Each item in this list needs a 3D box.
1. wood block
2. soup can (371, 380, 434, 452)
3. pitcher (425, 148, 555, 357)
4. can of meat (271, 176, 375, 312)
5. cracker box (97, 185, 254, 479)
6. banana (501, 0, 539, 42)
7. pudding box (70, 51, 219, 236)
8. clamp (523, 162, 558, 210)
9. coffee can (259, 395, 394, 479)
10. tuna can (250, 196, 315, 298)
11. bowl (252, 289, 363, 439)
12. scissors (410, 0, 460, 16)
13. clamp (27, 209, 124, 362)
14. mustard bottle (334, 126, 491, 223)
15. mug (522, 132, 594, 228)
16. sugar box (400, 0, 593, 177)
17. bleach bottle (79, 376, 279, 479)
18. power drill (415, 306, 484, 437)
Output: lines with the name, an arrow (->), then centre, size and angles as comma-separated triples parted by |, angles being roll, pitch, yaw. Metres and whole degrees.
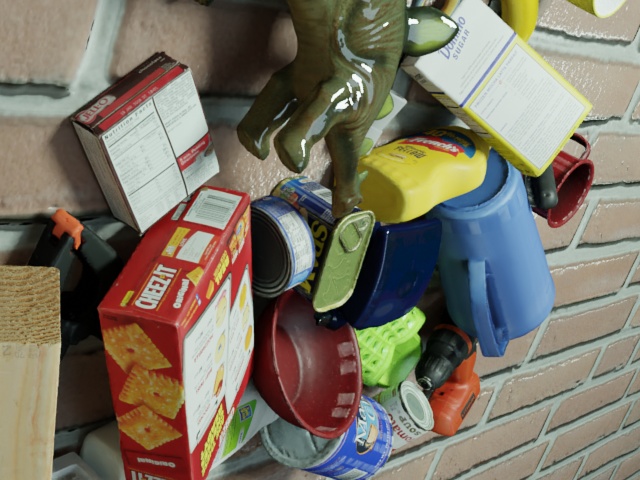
wood block -> -0.235, 0.127, 0.759 | 0.090, 0.091, 0.206 | 2, 123, -17
soup can -> 0.076, 0.219, 1.268 | 0.102, 0.068, 0.068 | -34, 156, 24
pitcher -> 0.187, 0.010, 1.208 | 0.145, 0.149, 0.242 | -37, 141, -9
can of meat -> -0.006, 0.001, 0.986 | 0.057, 0.084, 0.102 | -15, 129, -47
cracker box -> -0.111, 0.085, 0.878 | 0.164, 0.072, 0.214 | -67, 164, -48
banana -> 0.187, -0.248, 1.067 | 0.069, 0.037, 0.197 | -49, 147, -14
pudding box -> -0.128, -0.071, 0.802 | 0.090, 0.039, 0.113 | -41, 143, -23
clamp -> 0.238, -0.111, 1.178 | 0.039, 0.120, 0.171 | -9, 101, 0
coffee can -> 0.009, 0.209, 1.175 | 0.103, 0.103, 0.140 | -56, 148, -1
tuna can -> -0.045, 0.005, 0.936 | 0.033, 0.086, 0.086 | -26, 137, -42
bowl -> -0.021, 0.118, 1.045 | 0.161, 0.055, 0.162 | 33, 50, -50
scissors -> 0.145, -0.262, 0.977 | 0.201, 0.016, 0.096 | -29, 131, -18
clamp -> -0.188, 0.061, 0.841 | 0.164, 0.036, 0.210 | -25, 141, -42
mustard bottle -> 0.109, -0.073, 1.062 | 0.191, 0.096, 0.058 | -23, 125, -42
mug -> 0.280, -0.083, 1.298 | 0.117, 0.082, 0.093 | -54, 148, -4
sugar box -> 0.172, -0.150, 1.038 | 0.176, 0.048, 0.093 | 39, 86, -16
bleach bottle -> -0.115, 0.186, 1.029 | 0.250, 0.068, 0.103 | -21, 134, -47
power drill -> 0.169, 0.166, 1.367 | 0.184, 0.057, 0.188 | -49, 153, -38
